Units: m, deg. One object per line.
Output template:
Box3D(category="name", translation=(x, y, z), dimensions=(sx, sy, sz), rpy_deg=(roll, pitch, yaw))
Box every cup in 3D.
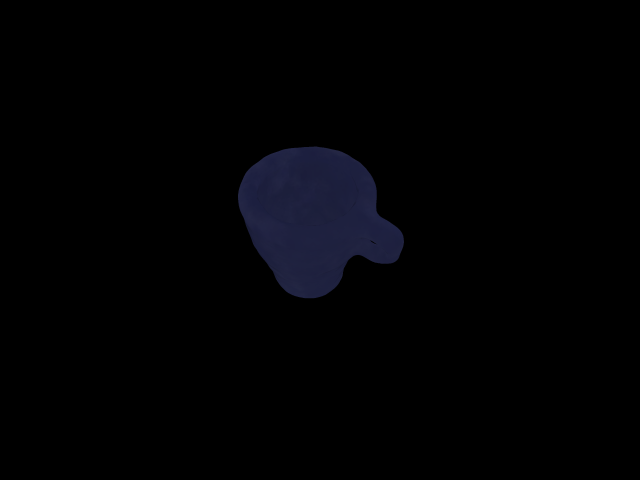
Box3D(category="cup", translation=(0.004, 0.001, 0.400), dimensions=(0.117, 0.095, 0.092), rpy_deg=(27, 53, 22))
